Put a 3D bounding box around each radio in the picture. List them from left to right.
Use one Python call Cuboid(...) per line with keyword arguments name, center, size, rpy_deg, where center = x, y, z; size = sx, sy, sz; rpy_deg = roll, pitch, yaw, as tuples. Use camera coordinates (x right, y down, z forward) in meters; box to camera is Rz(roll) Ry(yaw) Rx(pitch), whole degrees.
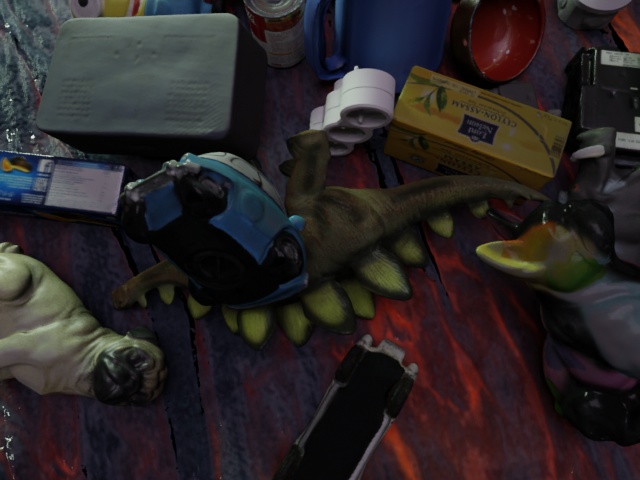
Cuboid(name="radio", center=(-0.174, -0.159, 0.564), size=(0.230, 0.073, 0.131), rpy_deg=(5, 83, 17))

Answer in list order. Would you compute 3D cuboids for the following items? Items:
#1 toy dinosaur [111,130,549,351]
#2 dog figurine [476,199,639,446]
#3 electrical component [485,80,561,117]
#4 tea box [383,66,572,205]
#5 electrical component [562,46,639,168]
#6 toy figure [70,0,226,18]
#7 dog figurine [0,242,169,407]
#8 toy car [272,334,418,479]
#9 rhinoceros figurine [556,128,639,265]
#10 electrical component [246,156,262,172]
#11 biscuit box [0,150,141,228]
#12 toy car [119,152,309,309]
Cuboid(name="toy dinosaur", center=(-0.001, -0.002, 0.552), size=(0.472, 0.105, 0.198), rpy_deg=(-22, 84, 6))
Cuboid(name="dog figurine", center=(0.224, 0.065, 0.483), size=(0.219, 0.191, 0.108), rpy_deg=(34, 40, 4))
Cuboid(name="electrical component", center=(0.227, -0.153, 0.619), size=(0.094, 0.021, 0.063), rpy_deg=(-5, 76, 1))
Cuboid(name="tea box", center=(0.160, -0.108, 0.571), size=(0.170, 0.098, 0.068), rpy_deg=(21, 77, 8))
Cuboid(name="electrical component", center=(0.333, -0.140, 0.595), size=(0.115, 0.058, 0.134), rpy_deg=(9, 77, 6))
Cuboid(name="toy figure", center=(-0.201, -0.261, 0.629), size=(0.180, 0.089, 0.082), rpy_deg=(10, 66, -5))
Cuboid(name="dog figurine", center=(-0.251, 0.084, 0.548), size=(0.191, 0.121, 0.172), rpy_deg=(0, 80, -13))
Cuboid(name="toy car", center=(0.023, 0.188, 0.527), size=(0.074, 0.056, 0.201), rpy_deg=(30, 78, 14))
Cuboid(name="rhinoceros figurine", center=(0.296, -0.018, 0.543), size=(0.112, 0.073, 0.190), rpy_deg=(-2, 98, 26))
Cuboid(name="electrical component", center=(-0.118, -0.111, 0.607), size=(0.078, 0.045, 0.102), rpy_deg=(-22, 77, -2))
Cuboid(name="biscuit box", center=(-0.304, -0.056, 0.590), size=(0.203, 0.062, 0.059), rpy_deg=(7, 78, 4))
Cuboid(name="toy car", center=(-0.082, -0.018, 0.456), size=(0.109, 0.161, 0.103), rpy_deg=(-23, 39, 28))
